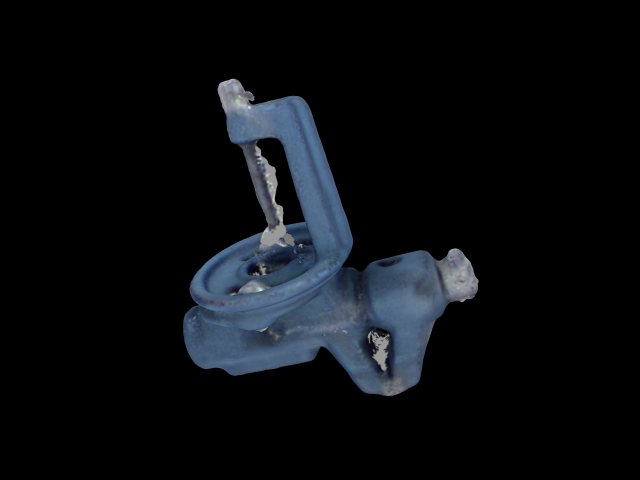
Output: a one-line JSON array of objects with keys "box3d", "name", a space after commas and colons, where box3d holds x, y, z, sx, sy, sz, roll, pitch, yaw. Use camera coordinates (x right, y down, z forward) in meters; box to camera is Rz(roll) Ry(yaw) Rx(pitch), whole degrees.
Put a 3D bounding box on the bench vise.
[{"box3d": [0.001, -0.003, 0.411, 0.207, 0.220, 0.121, -5, 24, -12], "name": "bench vise"}]
